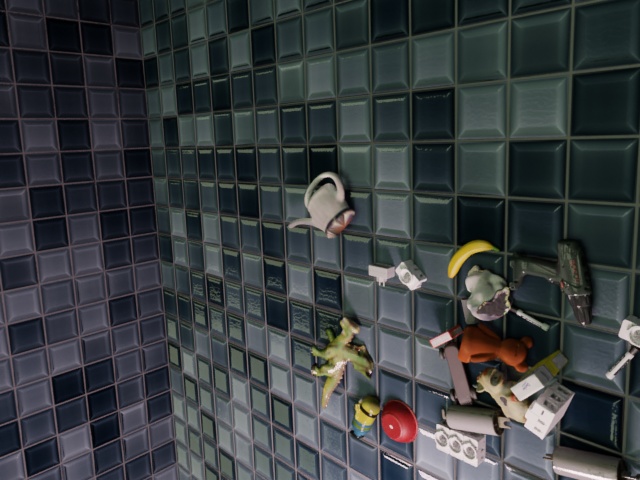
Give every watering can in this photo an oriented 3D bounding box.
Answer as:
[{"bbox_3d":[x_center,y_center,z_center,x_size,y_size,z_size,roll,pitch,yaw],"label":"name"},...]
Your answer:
[{"bbox_3d":[0.006,-0.100,1.978,0.104,0.227,0.340,-11,-34,-44],"label":"watering can"}]

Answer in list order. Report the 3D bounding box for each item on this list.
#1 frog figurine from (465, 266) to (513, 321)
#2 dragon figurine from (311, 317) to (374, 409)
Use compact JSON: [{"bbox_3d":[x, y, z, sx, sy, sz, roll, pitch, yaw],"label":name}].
[{"bbox_3d":[0.493,0.158,1.542,0.122,0.136,0.162,30,14,-22],"label":"frog figurine"},{"bbox_3d":[0.095,0.487,2.008,0.243,0.407,0.123,3,11,37],"label":"dragon figurine"}]
